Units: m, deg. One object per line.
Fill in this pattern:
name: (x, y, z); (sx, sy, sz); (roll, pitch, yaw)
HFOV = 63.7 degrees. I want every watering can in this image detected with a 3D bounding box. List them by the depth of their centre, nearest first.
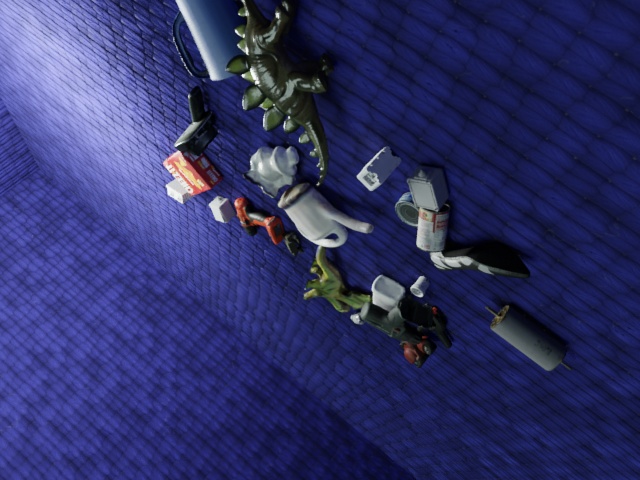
watering can: (0.004, -0.073, 1.449); (0.223, 0.105, 0.345); (48, 155, -12)

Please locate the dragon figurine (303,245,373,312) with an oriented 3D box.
dragon figurine: (0.071, 0.153, 1.745); (0.243, 0.124, 0.402); (21, 153, 2)

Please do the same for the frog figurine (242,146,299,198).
frog figurine: (-0.120, -0.214, 1.449); (0.138, 0.124, 0.157); (47, 117, 7)
